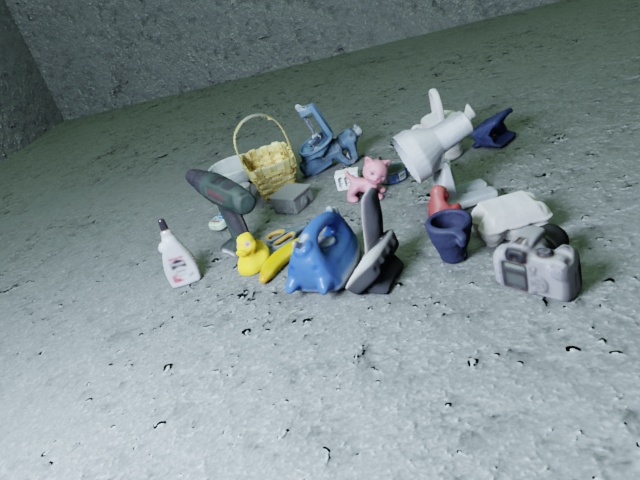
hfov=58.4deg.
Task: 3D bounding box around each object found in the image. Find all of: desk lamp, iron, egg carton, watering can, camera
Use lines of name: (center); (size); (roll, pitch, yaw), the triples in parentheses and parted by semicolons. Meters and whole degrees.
desk lamp: (0.282, -0.175, 1.307); (0.203, 0.214, 0.117); (-19, 28, -4)
iron: (0.011, 0.004, 1.207); (0.118, 0.142, 0.259); (-1, 32, 27)
egg carton: (0.388, -0.045, 1.170); (0.150, 0.069, 0.107); (-16, 28, 1)
watering can: (0.335, -0.322, 1.566); (0.173, 0.194, 0.100); (-23, 29, -11)
camera: (0.397, 0.022, 1.011); (0.137, 0.101, 0.142); (-36, 34, -32)

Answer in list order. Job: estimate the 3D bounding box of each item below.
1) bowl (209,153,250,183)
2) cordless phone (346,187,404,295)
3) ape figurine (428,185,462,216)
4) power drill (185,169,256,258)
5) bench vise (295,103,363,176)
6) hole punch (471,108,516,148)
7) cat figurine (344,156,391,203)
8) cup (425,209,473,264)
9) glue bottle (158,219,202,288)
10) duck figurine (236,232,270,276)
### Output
bowl: (-0.265, -0.208, 1.810); (0.167, 0.075, 0.167); (-13, 28, 7)
cordless phone: (0.093, 0.002, 1.121); (0.094, 0.185, 0.148); (-2, 32, 26)
ape figurine: (0.270, -0.080, 1.273); (0.076, 0.092, 0.077); (-28, 30, -20)
power drill: (-0.230, -0.068, 1.396); (0.228, 0.209, 0.076); (14, 41, 44)
bench vise: (0.014, -0.319, 1.705); (0.208, 0.220, 0.121); (-29, 30, -22)
hole punch: (0.473, -0.311, 1.581); (0.100, 0.091, 0.109); (12, 39, 42)
cat figurine: (0.124, -0.164, 1.476); (0.127, 0.118, 0.067); (-5, 30, 21)
cup: (0.263, 0.003, 1.122); (0.091, 0.095, 0.117); (-19, 28, -4)
glue bottle: (-0.336, 0.027, 1.320); (0.078, 0.173, 0.037); (-20, 28, -6)
duck figurine: (-0.162, 0.022, 1.328); (0.077, 0.086, 0.105); (-3, 31, 24)
